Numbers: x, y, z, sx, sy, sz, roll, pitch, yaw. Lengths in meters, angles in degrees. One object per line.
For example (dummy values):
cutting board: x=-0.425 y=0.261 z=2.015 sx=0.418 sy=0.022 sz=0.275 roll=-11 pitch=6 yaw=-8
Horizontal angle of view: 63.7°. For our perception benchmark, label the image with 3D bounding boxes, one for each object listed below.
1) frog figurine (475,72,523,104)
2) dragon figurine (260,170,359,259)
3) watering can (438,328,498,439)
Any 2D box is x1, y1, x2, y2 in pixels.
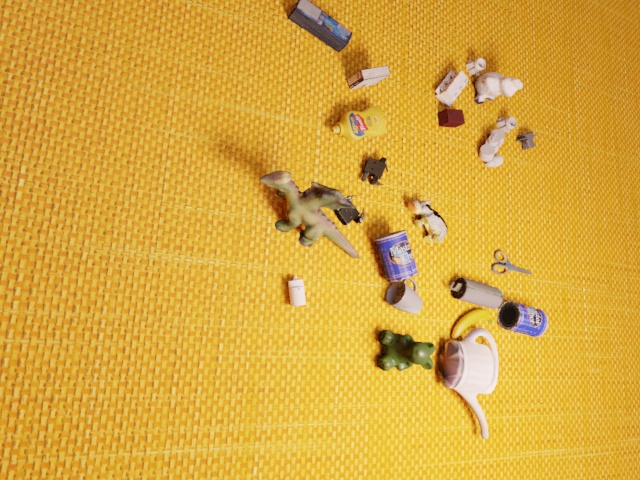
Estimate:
frog figurine: x=0.660 y=-0.578 z=1.907 sx=0.137 sy=0.158 sz=0.123 roll=0 pitch=81 yaw=-28
dragon figurine: x=0.004 y=-0.072 z=1.434 sx=0.407 sy=0.240 sz=0.124 roll=29 pitch=66 yaw=-19
watering can: x=0.488 y=0.456 z=1.668 sx=0.223 sy=0.103 sz=0.352 roll=15 pitch=75 yaw=-24
